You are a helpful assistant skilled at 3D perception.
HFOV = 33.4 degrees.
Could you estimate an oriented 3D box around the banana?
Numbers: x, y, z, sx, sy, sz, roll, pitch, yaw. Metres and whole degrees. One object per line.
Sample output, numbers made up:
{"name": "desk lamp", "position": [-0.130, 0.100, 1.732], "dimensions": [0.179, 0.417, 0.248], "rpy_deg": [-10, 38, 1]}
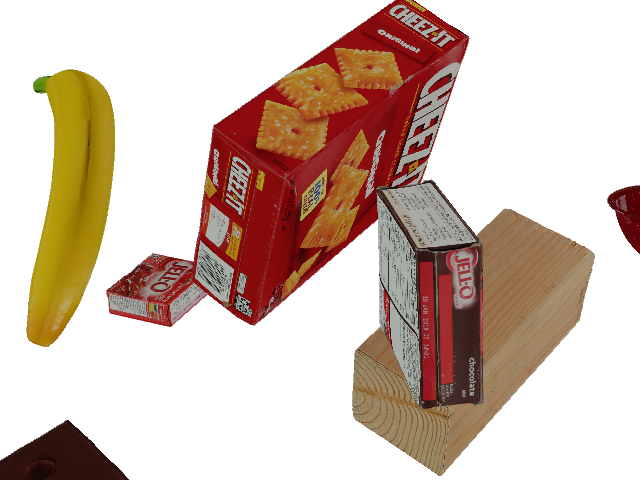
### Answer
{"name": "banana", "position": [-0.151, -0.035, 0.651], "dimensions": [0.037, 0.198, 0.070], "rpy_deg": [15, -36, -30]}

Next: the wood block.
{"name": "wood block", "position": [0.125, 0.076, 0.865], "dimensions": [0.091, 0.090, 0.205], "rpy_deg": [30, 52, 28]}

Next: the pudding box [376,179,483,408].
{"name": "pudding box", "position": [0.058, 0.026, 0.580], "dimensions": [0.039, 0.090, 0.113], "rpy_deg": [-5, 20, -8]}

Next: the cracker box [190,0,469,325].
{"name": "cracker box", "position": [0.008, -0.057, 0.774], "dimensions": [0.072, 0.164, 0.213], "rpy_deg": [37, 52, 18]}

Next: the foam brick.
{"name": "foam brick", "position": [-0.110, 0.131, 0.482], "dimensions": [0.052, 0.051, 0.078], "rpy_deg": [-31, 44, -31]}

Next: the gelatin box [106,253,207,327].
{"name": "gelatin box", "position": [-0.159, 0.048, 1.070], "dimensions": [0.073, 0.030, 0.089], "rpy_deg": [11, 30, 23]}

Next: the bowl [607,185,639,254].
{"name": "bowl", "position": [0.359, -0.010, 1.034], "dimensions": [0.162, 0.055, 0.162], "rpy_deg": [0, 18, 0]}
